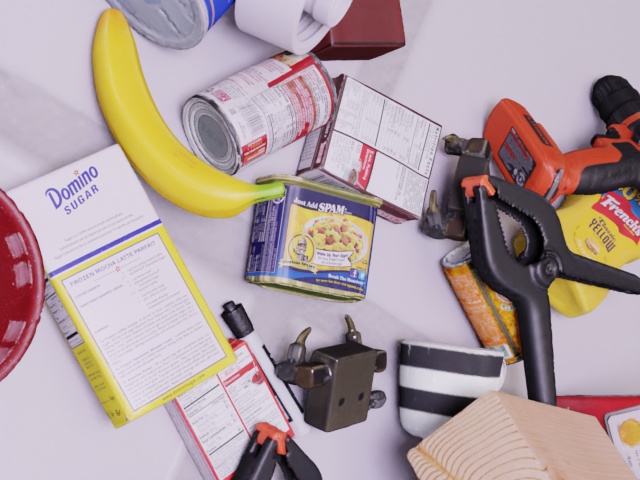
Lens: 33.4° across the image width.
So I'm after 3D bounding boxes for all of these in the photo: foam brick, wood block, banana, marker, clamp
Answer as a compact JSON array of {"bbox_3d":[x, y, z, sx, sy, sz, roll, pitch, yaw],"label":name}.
[{"bbox_3d":[0.023,-0.179,0.882,0.078,0.053,0.051,-7,89,-35],"label":"foam brick"},{"bbox_3d":[0.172,0.191,0.851,0.205,0.090,0.091,21,33,-52],"label":"wood block"},{"bbox_3d":[-0.112,-0.080,0.763,0.069,0.037,0.198,-39,78,-15],"label":"banana"},{"bbox_3d":[-0.042,0.100,0.828,0.020,0.020,0.121,-36,104,-31],"label":"marker"},{"bbox_3d":[-0.023,0.219,0.802,0.120,0.039,0.171,-4,104,-41],"label":"clamp"},{"bbox_3d":[0.181,0.035,0.903,0.210,0.036,0.164,45,66,-21],"label":"clamp"}]

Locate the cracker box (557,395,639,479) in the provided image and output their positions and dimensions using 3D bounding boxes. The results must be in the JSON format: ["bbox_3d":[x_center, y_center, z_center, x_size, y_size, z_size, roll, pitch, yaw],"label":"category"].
[{"bbox_3d":[0.305,0.215,0.924,0.071,0.214,0.164,3,82,-45],"label":"cracker box"}]

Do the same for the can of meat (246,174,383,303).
[{"bbox_3d":[-0.005,0.001,0.841,0.101,0.058,0.084,13,80,-31],"label":"can of meat"}]

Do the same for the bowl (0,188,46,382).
[{"bbox_3d":[-0.260,0.029,0.672,0.161,0.055,0.162,4,82,-33],"label":"bowl"}]

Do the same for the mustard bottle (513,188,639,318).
[{"bbox_3d":[0.273,-0.016,1.022,0.191,0.058,0.096,-38,92,-31],"label":"mustard bottle"}]

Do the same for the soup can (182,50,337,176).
[{"bbox_3d":[-0.046,-0.099,0.819,0.102,0.069,0.068,-32,102,-31],"label":"soup can"}]

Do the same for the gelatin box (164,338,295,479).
[{"bbox_3d":[-0.071,0.129,0.800,0.073,0.030,0.089,-33,104,-30],"label":"gelatin box"}]

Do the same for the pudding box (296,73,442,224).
[{"bbox_3d":[0.043,-0.075,0.892,0.113,0.039,0.090,25,71,-31],"label":"pudding box"}]

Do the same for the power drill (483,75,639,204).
[{"bbox_3d":[0.250,-0.091,0.988,0.187,0.057,0.184,-3,46,-23],"label":"power drill"}]

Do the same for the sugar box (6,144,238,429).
[{"bbox_3d":[-0.141,0.031,0.740,0.093,0.048,0.176,-28,87,-31],"label":"sugar box"}]

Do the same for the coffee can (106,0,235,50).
[{"bbox_3d":[-0.087,-0.224,0.786,0.102,0.103,0.140,47,62,-20],"label":"coffee can"}]
